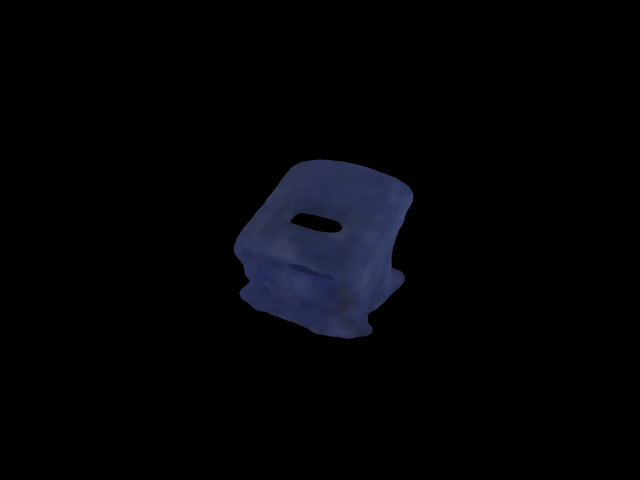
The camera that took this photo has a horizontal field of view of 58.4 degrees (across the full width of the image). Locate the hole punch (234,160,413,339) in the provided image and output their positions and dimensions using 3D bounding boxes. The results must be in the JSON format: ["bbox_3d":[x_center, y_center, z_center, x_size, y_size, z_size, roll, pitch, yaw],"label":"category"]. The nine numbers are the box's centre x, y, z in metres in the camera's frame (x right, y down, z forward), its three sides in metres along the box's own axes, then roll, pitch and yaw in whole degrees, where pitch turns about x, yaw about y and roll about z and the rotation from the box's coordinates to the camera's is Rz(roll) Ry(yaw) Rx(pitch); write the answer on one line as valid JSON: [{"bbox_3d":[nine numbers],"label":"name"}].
[{"bbox_3d":[0.004,0.001,0.400,0.108,0.091,0.101,16,31,28],"label":"hole punch"}]
